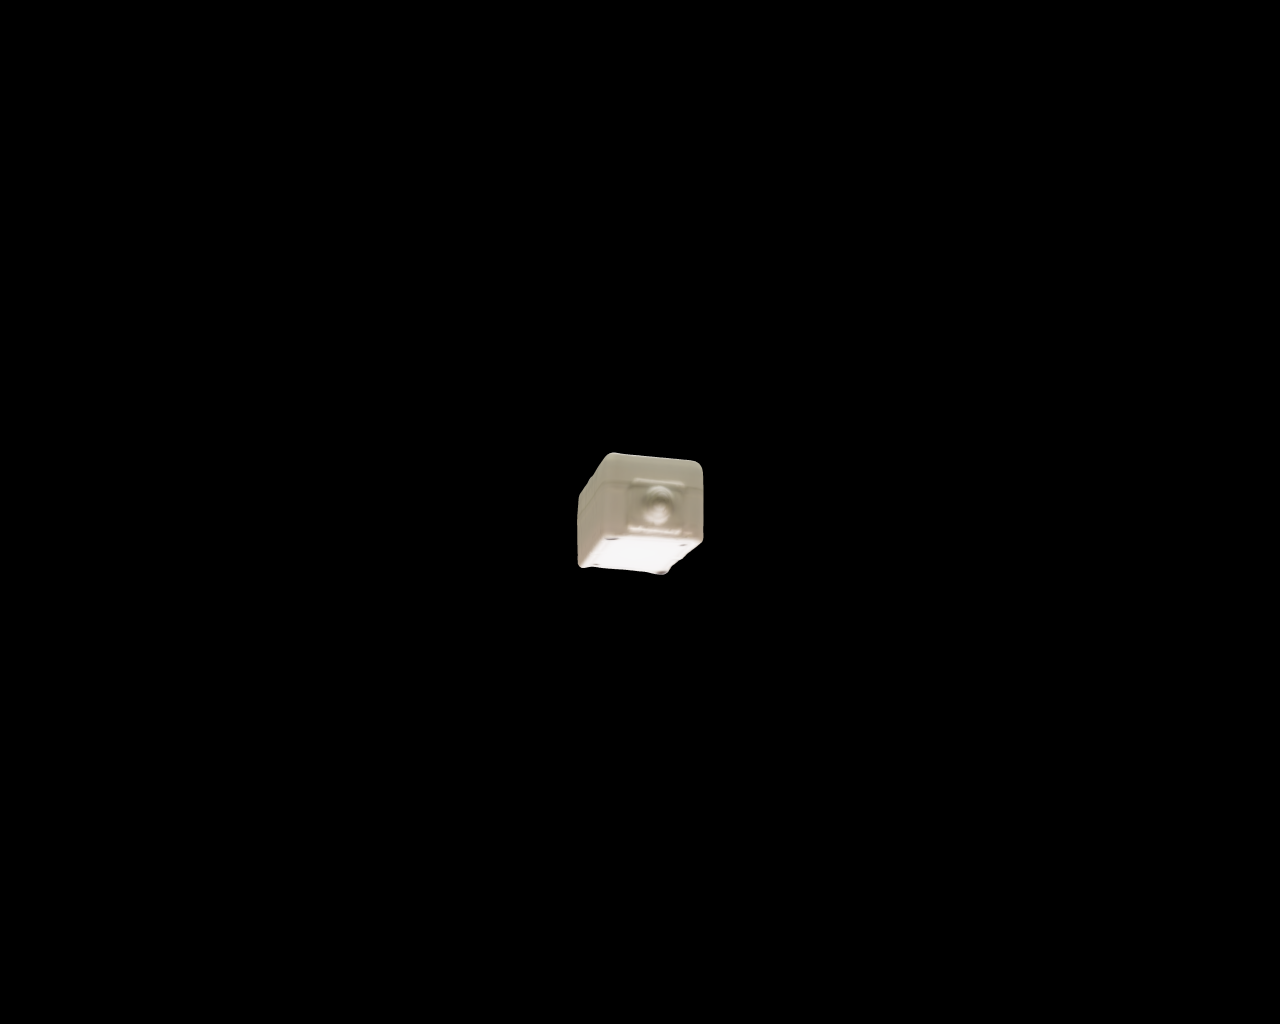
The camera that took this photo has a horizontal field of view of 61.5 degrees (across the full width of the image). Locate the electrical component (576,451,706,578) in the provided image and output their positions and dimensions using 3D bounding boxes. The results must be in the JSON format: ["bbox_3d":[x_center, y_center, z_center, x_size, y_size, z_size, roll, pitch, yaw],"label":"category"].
[{"bbox_3d":[0.001,-0.003,0.650,0.062,0.061,0.096,5,-19,-15],"label":"electrical component"}]
